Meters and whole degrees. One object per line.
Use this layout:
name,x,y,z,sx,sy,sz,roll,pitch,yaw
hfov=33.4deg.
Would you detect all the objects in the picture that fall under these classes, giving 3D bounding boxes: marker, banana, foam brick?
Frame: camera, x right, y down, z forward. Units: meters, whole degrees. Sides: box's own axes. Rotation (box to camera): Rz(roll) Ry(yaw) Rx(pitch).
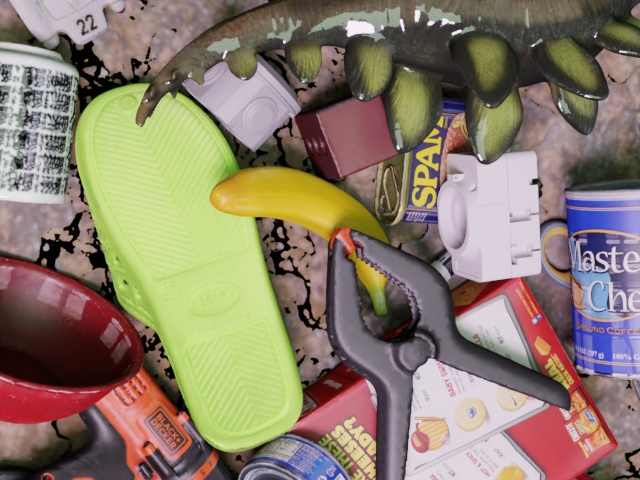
marker,0.131,-0.007,0.847,0.121,0.020,0.020,-41,103,-7
banana,-0.002,-0.013,0.776,0.197,0.037,0.069,34,46,-39
foam brick,0.019,-0.078,0.784,0.051,0.078,0.053,-23,98,-10

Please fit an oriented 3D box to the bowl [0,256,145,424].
bowl,-0.202,0.073,0.711,0.162,0.162,0.055,20,110,-15

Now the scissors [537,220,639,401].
scissors,0.227,0.061,0.879,0.096,0.016,0.202,-8,97,-11

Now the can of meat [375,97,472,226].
can of meat,0.093,-0.060,0.815,0.083,0.057,0.102,4,95,-17

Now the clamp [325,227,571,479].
clamp,0.076,0.078,0.762,0.164,0.036,0.210,-25,93,-10

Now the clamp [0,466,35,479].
clamp,-0.207,0.230,0.773,0.171,0.039,0.120,32,68,-12

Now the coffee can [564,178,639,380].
coffee can,0.243,0.026,0.816,0.102,0.103,0.140,-6,97,-13

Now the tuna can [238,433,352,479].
tuna can,-0.016,0.183,0.764,0.033,0.086,0.086,-41,106,-44

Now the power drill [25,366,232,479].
power drill,-0.150,0.200,0.752,0.187,0.057,0.184,-42,100,-31

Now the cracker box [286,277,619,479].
cracker box,0.097,0.145,0.826,0.213,0.072,0.164,-33,100,-8

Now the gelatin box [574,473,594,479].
gelatin box,0.234,0.228,0.865,0.030,0.073,0.089,-46,104,-5
